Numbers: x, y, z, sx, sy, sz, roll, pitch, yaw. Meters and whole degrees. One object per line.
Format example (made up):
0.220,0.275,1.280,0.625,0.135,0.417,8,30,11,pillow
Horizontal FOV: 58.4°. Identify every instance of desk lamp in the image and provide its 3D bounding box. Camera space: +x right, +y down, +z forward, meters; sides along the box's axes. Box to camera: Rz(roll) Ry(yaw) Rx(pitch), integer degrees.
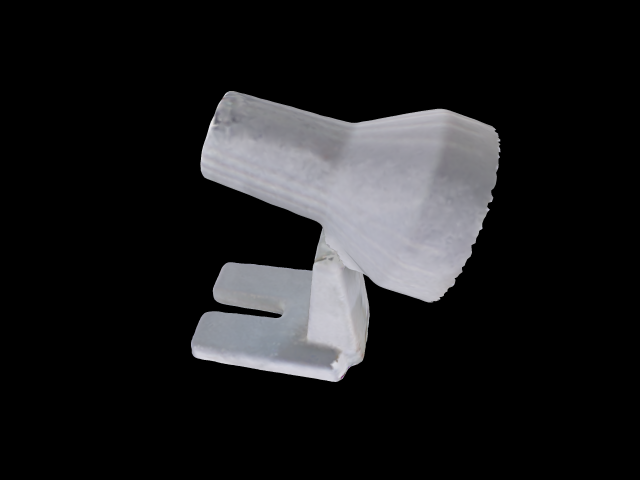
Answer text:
0.004,0.001,0.400,0.203,0.214,0.118,6,43,7,desk lamp
